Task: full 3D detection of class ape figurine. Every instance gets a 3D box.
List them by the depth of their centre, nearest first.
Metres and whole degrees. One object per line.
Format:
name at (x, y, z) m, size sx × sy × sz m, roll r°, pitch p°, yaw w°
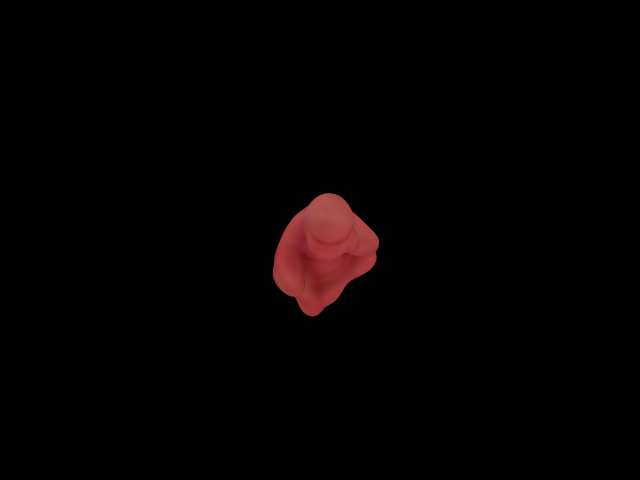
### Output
ape figurine at (0.004, 0.001, 0.400) m, size 0.078 × 0.092 × 0.076 m, roll -4°, pitch 62°, yaw -2°
